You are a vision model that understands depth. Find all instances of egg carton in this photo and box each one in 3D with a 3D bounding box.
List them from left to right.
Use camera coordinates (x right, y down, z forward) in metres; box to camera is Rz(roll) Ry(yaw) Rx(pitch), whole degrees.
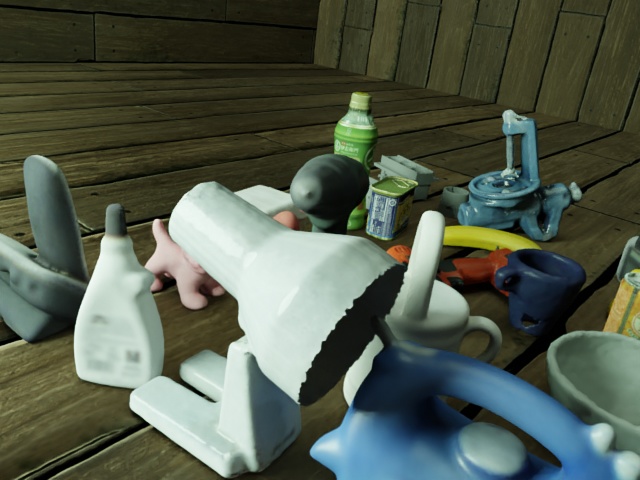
[{"bbox_3d":[-0.090,-0.033,0.867,0.107,0.069,0.151,19,25,25],"label":"egg carton"}]

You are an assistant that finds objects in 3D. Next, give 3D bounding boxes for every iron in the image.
[{"bbox_3d":[0.128,0.152,0.403,0.257,0.141,0.119,18,25,24],"label":"iron"}]

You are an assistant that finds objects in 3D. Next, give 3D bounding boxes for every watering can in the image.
[{"bbox_3d":[0.075,0.067,0.521,0.173,0.194,0.100,3,23,-11],"label":"watering can"}]

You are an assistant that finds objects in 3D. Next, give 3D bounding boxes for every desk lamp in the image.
[{"bbox_3d":[-0.050,0.072,0.443,0.202,0.213,0.118,20,26,28],"label":"desk lamp"}]

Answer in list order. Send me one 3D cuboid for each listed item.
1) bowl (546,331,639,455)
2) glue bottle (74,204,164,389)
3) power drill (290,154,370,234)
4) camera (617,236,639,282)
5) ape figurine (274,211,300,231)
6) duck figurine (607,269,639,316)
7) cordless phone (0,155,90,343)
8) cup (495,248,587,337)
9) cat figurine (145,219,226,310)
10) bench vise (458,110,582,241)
[{"bbox_3d":[0.286,0.158,0.527,0.167,0.075,0.167,7,23,-2],"label":"bowl"},{"bbox_3d":[-0.178,0.050,0.507,0.078,0.173,0.037,9,23,3],"label":"glue bottle"},{"bbox_3d":[0.006,0.002,0.633,0.075,0.208,0.230,11,23,9],"label":"power drill"},{"bbox_3d":[0.536,0.045,0.838,0.137,0.101,0.143,6,23,-3],"label":"camera"},{"bbox_3d":[-0.050,0.005,0.759,0.076,0.092,0.077,-9,28,-34],"label":"ape figurine"},{"bbox_3d":[0.428,0.078,0.747,0.077,0.086,0.104,8,23,1],"label":"duck figurine"},{"bbox_3d":[-0.290,-0.006,0.589,0.147,0.185,0.094,21,26,29],"label":"cordless phone"},{"bbox_3d":[0.256,0.070,0.700,0.118,0.095,0.091,-3,25,-23],"label":"cup"},{"bbox_3d":[-0.148,0.013,0.678,0.127,0.118,0.067,17,25,21],"label":"cat figurine"},{"bbox_3d":[0.357,-0.115,1.008,0.208,0.220,0.121,-3,25,-24],"label":"bench vise"}]
